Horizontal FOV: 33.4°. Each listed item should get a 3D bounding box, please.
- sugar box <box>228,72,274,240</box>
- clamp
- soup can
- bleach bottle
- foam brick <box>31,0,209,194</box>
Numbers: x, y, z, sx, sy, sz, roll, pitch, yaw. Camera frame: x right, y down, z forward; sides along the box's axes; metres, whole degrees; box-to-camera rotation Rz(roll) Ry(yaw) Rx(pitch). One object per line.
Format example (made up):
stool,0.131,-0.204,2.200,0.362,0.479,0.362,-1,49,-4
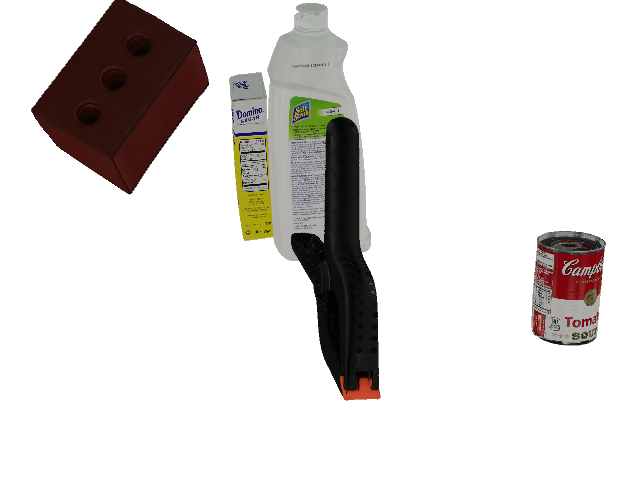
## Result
sugar box,-0.080,-0.098,1.251,0.048,0.176,0.093,-7,26,-3
clamp,0.016,0.021,0.819,0.036,0.210,0.165,-1,-42,-14
soup can,0.253,0.048,1.093,0.068,0.102,0.068,0,17,0
bleach bottle,0.000,-0.105,1.037,0.102,0.251,0.068,-8,30,-14
foam brick,-0.103,-0.075,0.560,0.053,0.078,0.051,31,-12,10
